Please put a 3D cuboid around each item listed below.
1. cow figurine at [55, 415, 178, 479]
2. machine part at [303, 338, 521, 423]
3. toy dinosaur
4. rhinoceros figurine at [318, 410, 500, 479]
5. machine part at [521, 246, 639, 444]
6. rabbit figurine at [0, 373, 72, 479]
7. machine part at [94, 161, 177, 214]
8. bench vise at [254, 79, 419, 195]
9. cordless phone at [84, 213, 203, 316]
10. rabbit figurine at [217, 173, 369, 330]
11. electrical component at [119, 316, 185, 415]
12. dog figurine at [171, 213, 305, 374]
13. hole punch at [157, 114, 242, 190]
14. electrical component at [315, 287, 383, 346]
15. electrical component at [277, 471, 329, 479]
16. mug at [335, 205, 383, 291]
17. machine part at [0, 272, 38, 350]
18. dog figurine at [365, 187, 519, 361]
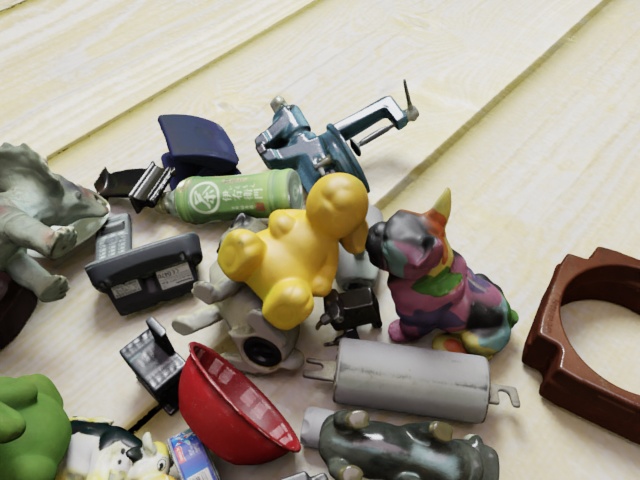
[{"bbox_3d":[-0.213,0.233,0.562,0.167,0.068,0.098,-1,44,12],"label":"cow figurine"},{"bbox_3d":[0.102,0.159,0.616,0.243,0.079,0.079,5,52,6],"label":"machine part"},{"bbox_3d":[-0.412,0.030,0.595,0.192,0.131,0.405,36,56,17],"label":"toy dinosaur"},{"bbox_3d":[0.092,0.223,0.546,0.190,0.112,0.073,11,66,-5],"label":"rhinoceros figurine"},{"bbox_3d":[0.359,0.122,0.636,0.201,0.087,0.201,24,58,18],"label":"machine part"},{"bbox_3d":[-0.327,0.167,0.492,0.121,0.170,0.159,-42,30,-18],"label":"rabbit figurine"},{"bbox_3d":[-0.283,-0.080,0.807,0.139,0.039,0.084,5,61,30],"label":"machine part"},{"bbox_3d":[0.031,-0.155,0.822,0.241,0.128,0.224,-30,64,0],"label":"bench vise"},{"bbox_3d":[-0.243,0.005,0.748,0.147,0.088,0.184,-19,36,-10],"label":"cordless phone"},{"bbox_3d":[-0.001,-0.002,0.603,0.122,0.173,0.162,46,27,17],"label":"rabbit figurine"},{"bbox_3d":[-0.185,0.140,0.609,0.075,0.119,0.048,37,61,23],"label":"electrical component"},{"bbox_3d":[-0.073,0.062,0.692,0.172,0.121,0.190,43,37,-10],"label":"dog figurine"},{"bbox_3d":[-0.194,-0.143,0.851,0.116,0.092,0.142,-17,50,-17],"label":"hole punch"},{"bbox_3d":[0.035,0.096,0.657,0.078,0.102,0.045,-8,56,7],"label":"electrical component"},{"bbox_3d":[-0.040,0.271,0.507,0.134,0.114,0.058,-15,55,-8],"label":"electrical component"},{"bbox_3d":[0.052,0.010,0.720,0.081,0.109,0.107,2,64,-8],"label":"mug"},{"bbox_3d":[-0.464,0.078,0.702,0.179,0.056,0.179,0,51,0],"label":"machine part"},{"bbox_3d":[0.146,0.043,0.617,0.192,0.219,0.108,14,57,12],"label":"dog figurine"}]
